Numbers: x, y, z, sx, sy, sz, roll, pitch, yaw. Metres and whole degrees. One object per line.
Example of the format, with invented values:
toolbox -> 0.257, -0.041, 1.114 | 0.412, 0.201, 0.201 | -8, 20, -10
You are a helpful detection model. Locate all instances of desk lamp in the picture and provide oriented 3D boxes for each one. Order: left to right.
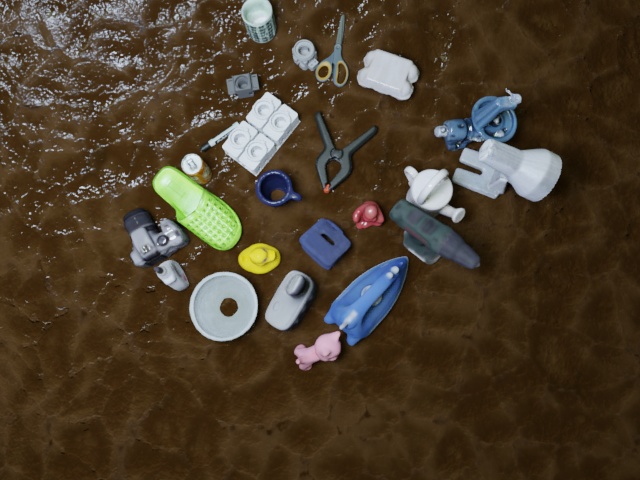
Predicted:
desk lamp -> 0.437, -0.166, 1.356 | 0.203, 0.213, 0.118 | 20, 83, 6

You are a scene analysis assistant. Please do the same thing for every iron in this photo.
iron -> 0.127, 0.127, 1.362 | 0.118, 0.141, 0.258 | 42, 85, 8

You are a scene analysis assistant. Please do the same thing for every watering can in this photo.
watering can -> 0.272, -0.113, 1.365 | 0.172, 0.194, 0.101 | 24, 83, 6

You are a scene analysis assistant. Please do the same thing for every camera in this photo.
camera -> -0.423, -0.019, 1.429 | 0.143, 0.101, 0.137 | -30, 81, -2

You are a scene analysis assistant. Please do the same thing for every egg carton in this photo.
egg carton -> 0.176, -0.426, 1.479 | 0.150, 0.069, 0.107 | 20, 83, 5

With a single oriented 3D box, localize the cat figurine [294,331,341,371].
cat figurine -> -0.001, 0.265, 1.359 | 0.128, 0.118, 0.067 | -24, 81, -1

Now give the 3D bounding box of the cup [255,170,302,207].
cup -> -0.097, -0.117, 1.432 | 0.117, 0.095, 0.092 | 20, 83, 6

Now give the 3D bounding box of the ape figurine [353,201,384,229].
ape figurine -> 0.122, -0.064, 1.416 | 0.077, 0.092, 0.076 | 26, 83, 6

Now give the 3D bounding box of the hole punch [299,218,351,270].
hole punch -> 0.013, 0.005, 1.411 | 0.108, 0.091, 0.101 | 41, 85, 8

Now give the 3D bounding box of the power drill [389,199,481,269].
power drill -> 0.262, -0.002, 1.342 | 0.229, 0.208, 0.076 | 37, 85, 7

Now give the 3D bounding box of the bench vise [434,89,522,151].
bench vise -> 0.390, -0.277, 1.372 | 0.207, 0.220, 0.121 | -29, 81, -2

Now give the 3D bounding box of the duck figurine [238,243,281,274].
duck figurine -> -0.153, 0.043, 1.415 | 0.104, 0.086, 0.077 | -5, 81, 2

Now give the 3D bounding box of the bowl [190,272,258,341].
bowl -> -0.229, 0.163, 1.406 | 0.167, 0.075, 0.167 | 0, 81, 3

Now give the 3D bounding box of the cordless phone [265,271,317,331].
cordless phone -> -0.073, 0.141, 1.347 | 0.094, 0.185, 0.148 | 26, 84, 6

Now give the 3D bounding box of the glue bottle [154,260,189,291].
glue bottle -> -0.364, 0.080, 1.375 | 0.037, 0.173, 0.078 | -34, 81, -2
